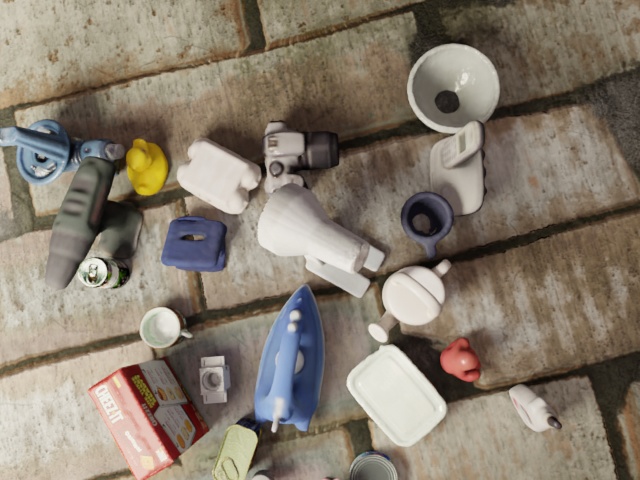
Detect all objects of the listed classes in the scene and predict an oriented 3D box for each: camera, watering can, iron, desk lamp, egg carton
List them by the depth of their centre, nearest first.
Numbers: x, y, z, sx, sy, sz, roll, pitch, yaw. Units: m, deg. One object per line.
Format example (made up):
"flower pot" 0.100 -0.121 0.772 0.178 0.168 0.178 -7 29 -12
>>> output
"watering can" 0.156 0.100 0.964 0.101 0.194 0.173 23 86 6
"desk lamp" 0.009 0.003 0.972 0.203 0.213 0.118 29 86 6
"iron" -0.051 0.201 0.991 0.118 0.141 0.258 8 84 4
"camera" -0.033 -0.149 1.048 0.136 0.101 0.143 -3 84 3
"egg carton" -0.189 -0.119 1.069 0.150 0.069 0.107 27 86 6

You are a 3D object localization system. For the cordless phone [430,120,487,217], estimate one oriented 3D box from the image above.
"cordless phone" 0.247 -0.121 0.987 0.094 0.185 0.148 -5 83 3

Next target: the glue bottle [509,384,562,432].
"glue bottle" 0.362 0.286 0.943 0.037 0.173 0.078 -31 83 0

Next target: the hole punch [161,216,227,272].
"hole punch" -0.230 0.006 1.047 0.108 0.091 0.101 2 84 4

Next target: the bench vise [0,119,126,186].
"bench vise" -0.465 -0.172 1.014 0.207 0.220 0.121 -19 83 1

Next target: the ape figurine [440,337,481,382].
"ape figurine" 0.251 0.210 0.998 0.076 0.092 0.078 2 84 4

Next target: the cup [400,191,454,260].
"cup" 0.189 -0.021 1.025 0.091 0.095 0.118 -7 83 3

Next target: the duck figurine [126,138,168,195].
"duck figurine" -0.332 -0.139 1.070 0.077 0.086 0.104 0 84 3

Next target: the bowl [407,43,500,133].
"bowl" 0.242 -0.270 1.059 0.167 0.075 0.167 0 84 3

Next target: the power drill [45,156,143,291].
"power drill" -0.389 -0.022 0.999 0.075 0.208 0.230 9 84 5
